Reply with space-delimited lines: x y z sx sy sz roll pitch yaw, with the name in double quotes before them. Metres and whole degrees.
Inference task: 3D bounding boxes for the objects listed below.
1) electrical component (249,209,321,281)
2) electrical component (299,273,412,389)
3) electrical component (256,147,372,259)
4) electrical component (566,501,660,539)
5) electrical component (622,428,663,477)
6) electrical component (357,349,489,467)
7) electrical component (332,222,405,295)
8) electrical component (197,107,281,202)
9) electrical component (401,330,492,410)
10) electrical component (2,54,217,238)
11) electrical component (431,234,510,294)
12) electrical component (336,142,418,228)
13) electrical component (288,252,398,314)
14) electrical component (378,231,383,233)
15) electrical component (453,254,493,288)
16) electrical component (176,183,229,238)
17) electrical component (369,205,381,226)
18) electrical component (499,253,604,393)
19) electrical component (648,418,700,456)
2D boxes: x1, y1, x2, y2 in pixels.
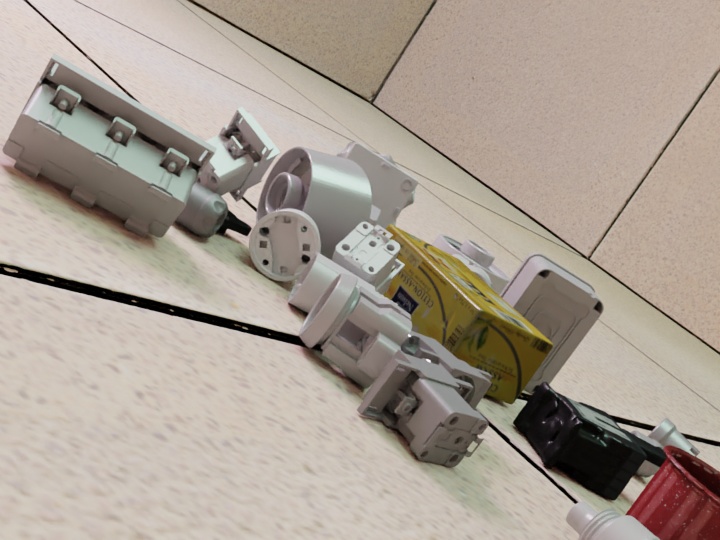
"electrical component" -0.058 -0.022 0.848 0.055 0.055 0.047 32 7 -4
"electrical component" -0.004 0.039 0.726 0.057 0.058 0.078 35 10 -7
"electrical component" -0.043 -0.055 0.920 0.064 0.099 0.099 19 17 -31
"electrical component" 0.152 0.166 0.652 0.043 0.043 0.062 22 13 -45
"electrical component" 0.239 0.158 0.960 0.061 0.035 0.035 30 11 -4
"electrical component" 0.043 0.089 0.680 0.081 0.042 0.064 22 18 -45
"electrical component" 0.000 0.000 0.856 0.042 0.063 0.081 34 51 13
"electrical component" -0.105 -0.085 0.847 0.064 0.081 0.042 -34 81 -37
"electrical component" 0.050 0.075 0.760 0.081 0.042 0.064 24 13 -44
"electrical component" -0.171 -0.078 0.725 0.121 0.078 0.063 30 41 -18
"electrical component" 0.125 -0.001 1.257 0.108 0.060 0.108 32 11 -7
"electrical component" 0.006 -0.084 1.186 0.100 0.099 0.048 32 -2 -8
"electrical component" -0.008 0.026 0.804 0.081 0.043 0.043 31 11 -9
"electrical component" 0.026 -0.004 1.037 0.062 0.048 0.048 39 10 -6
"electrical component" 0.107 0.019 1.131 0.078 0.058 0.057 32 8 -8
"electrical component" -0.132 -0.052 0.817 0.061 0.035 0.035 31 11 5
"electrical component" -0.029 -0.059 1.105 0.100 0.048 0.099 33 11 -2
"electrical component" 0.166 0.049 1.019 0.078 0.113 0.057 31 14 -12
"electrical component" 0.308 0.176 1.066 0.046 0.040 0.040 44 14 19
